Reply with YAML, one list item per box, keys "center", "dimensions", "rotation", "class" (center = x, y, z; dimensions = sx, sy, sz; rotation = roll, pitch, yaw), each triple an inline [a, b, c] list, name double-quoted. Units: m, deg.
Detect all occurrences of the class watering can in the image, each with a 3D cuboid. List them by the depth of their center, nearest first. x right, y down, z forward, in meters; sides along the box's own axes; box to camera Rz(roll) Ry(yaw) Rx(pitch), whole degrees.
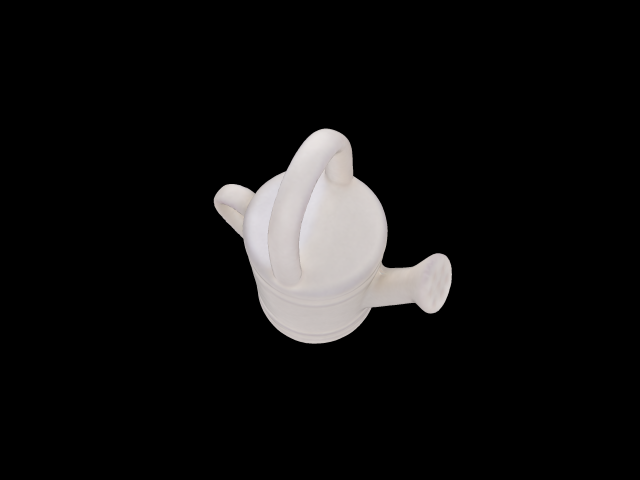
- center: [0.005, 0.000, 0.401]
  dimensions: [0.172, 0.194, 0.101]
  rotation: [5, 65, 3]
  class: "watering can"
